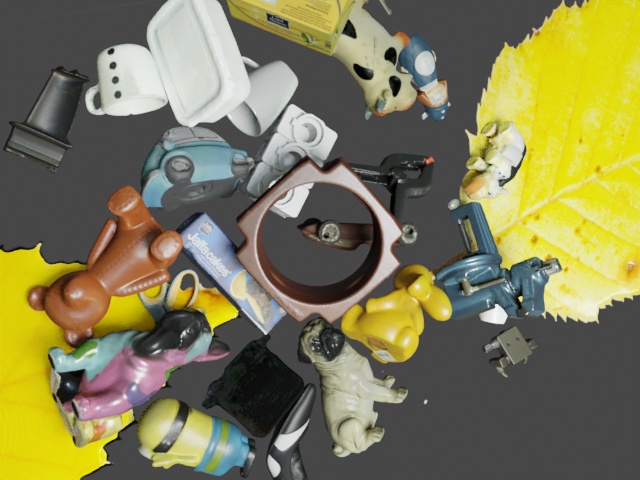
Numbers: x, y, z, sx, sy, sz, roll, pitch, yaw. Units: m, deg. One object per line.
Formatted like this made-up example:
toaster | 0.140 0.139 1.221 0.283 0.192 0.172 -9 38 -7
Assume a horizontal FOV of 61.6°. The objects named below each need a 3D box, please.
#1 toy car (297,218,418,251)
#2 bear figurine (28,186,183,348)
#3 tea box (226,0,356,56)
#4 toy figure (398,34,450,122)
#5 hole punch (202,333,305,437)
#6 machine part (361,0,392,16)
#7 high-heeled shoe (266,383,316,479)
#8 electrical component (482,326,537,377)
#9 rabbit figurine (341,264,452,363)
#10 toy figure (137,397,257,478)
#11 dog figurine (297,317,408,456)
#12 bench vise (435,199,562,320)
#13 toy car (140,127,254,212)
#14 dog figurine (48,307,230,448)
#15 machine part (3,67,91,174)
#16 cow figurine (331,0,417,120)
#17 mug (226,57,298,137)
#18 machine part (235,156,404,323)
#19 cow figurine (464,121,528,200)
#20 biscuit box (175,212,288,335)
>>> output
toy car | 0.062 -0.009 0.873 0.202 0.089 0.053 0 97 -23
bear figurine | -0.287 0.041 0.711 0.196 0.132 0.120 -40 85 -21
tea box | -0.041 -0.354 0.788 0.170 0.068 0.098 24 84 3
toy figure | 0.182 -0.275 0.930 0.064 0.058 0.154 -24 107 20
hole punch | -0.095 0.228 0.832 0.116 0.092 0.142 40 79 10
machine part | 0.045 -0.462 0.847 0.079 0.079 0.243 -41 107 -16
high-heeled shoe | -0.020 0.358 0.850 0.145 0.086 0.248 27 100 -2
electrical component | 0.369 0.215 1.044 0.102 0.045 0.078 -31 76 -21
rabbit figurine | 0.136 0.104 0.893 0.122 0.162 0.173 40 59 -8
toy figure | -0.180 0.291 0.793 0.180 0.082 0.089 21 73 -18
dog figurine | 0.019 0.239 0.875 0.190 0.121 0.172 35 75 -7
bench vise | 0.287 0.029 0.930 0.129 0.223 0.240 6 62 -40
toy car | -0.182 -0.111 0.760 0.162 0.109 0.103 -16 75 -29
dog figurine | -0.239 0.172 0.733 0.219 0.191 0.108 -19 61 -35
machine part | -0.357 -0.166 0.714 0.084 0.039 0.139 26 84 -17
cow figurine | 0.082 -0.285 0.869 0.195 0.085 0.127 40 79 -17
mug | -0.093 -0.227 0.807 0.109 0.081 0.107 47 65 -7
machine part | -0.002 -0.002 0.762 0.201 0.087 0.201 -42 102 7
cow figurine | 0.324 -0.129 0.986 0.098 0.068 0.167 37 71 -28
biscuit box | -0.134 0.050 0.807 0.059 0.063 0.202 -46 109 -16
